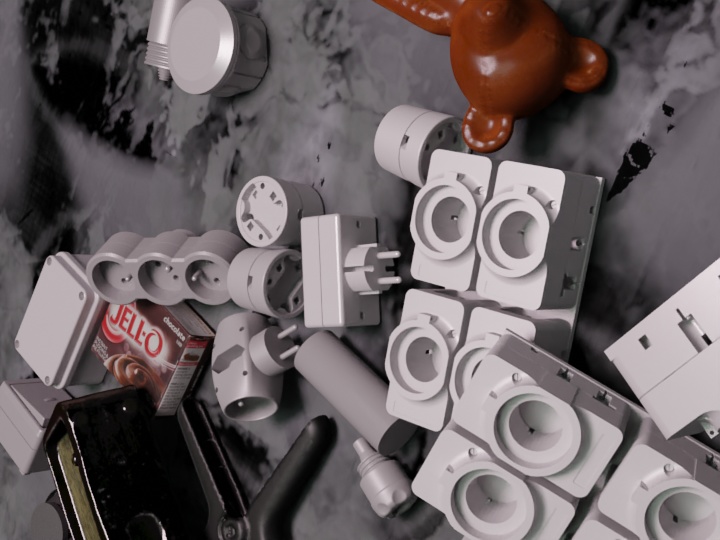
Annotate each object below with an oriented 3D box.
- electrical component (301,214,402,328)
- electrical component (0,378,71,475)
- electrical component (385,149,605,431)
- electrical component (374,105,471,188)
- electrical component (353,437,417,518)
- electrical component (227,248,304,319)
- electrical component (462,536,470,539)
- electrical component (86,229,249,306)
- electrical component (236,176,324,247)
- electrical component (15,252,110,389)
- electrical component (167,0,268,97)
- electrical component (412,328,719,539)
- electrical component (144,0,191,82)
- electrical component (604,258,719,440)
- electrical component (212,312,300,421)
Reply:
[{"bbox_3d":[0.000,0.000,0.802,0.076,0.047,0.083,-4,87,38],"label":"electrical component"},{"bbox_3d":[-0.314,0.143,1.046,0.096,0.062,0.061,41,114,32],"label":"electrical component"},{"bbox_3d":[0.086,0.019,0.723,0.105,0.060,0.186,15,99,38],"label":"electrical component"},{"bbox_3d":[0.044,-0.088,0.764,0.047,0.055,0.055,27,106,40],"label":"electrical component"},{"bbox_3d":[0.015,0.151,0.796,0.035,0.035,0.061,-51,57,27],"label":"electrical component"},{"bbox_3d":[-0.072,0.009,0.857,0.047,0.055,0.055,8,94,43],"label":"electrical component"},{"bbox_3d":[0.085,0.267,0.699,0.105,0.060,0.186,35,101,39],"label":"electrical component"},{"bbox_3d":[-0.156,-0.010,0.917,0.138,0.073,0.052,0,121,18],"label":"electrical component"},{"bbox_3d":[-0.062,-0.045,0.853,0.055,0.047,0.055,-1,89,39],"label":"electrical component"},{"bbox_3d":[-0.270,0.047,1.015,0.078,0.057,0.113,40,113,33],"label":"electrical component"},{"bbox_3d":[-0.119,-0.184,0.900,0.080,0.051,0.080,-1,89,39],"label":"electrical component"},{"bbox_3d":[0.137,0.132,0.636,0.186,0.060,0.105,31,110,11],"label":"electrical component"},{"bbox_3d":[-0.164,-0.206,0.941,0.043,0.043,0.081,20,102,38],"label":"electrical component"},{"bbox_3d":[0.211,0.039,0.563,0.089,0.150,0.061,-45,62,29],"label":"electrical component"},{"bbox_3d":[-0.077,0.069,0.853,0.079,0.043,0.077,-32,50,30],"label":"electrical component"}]
